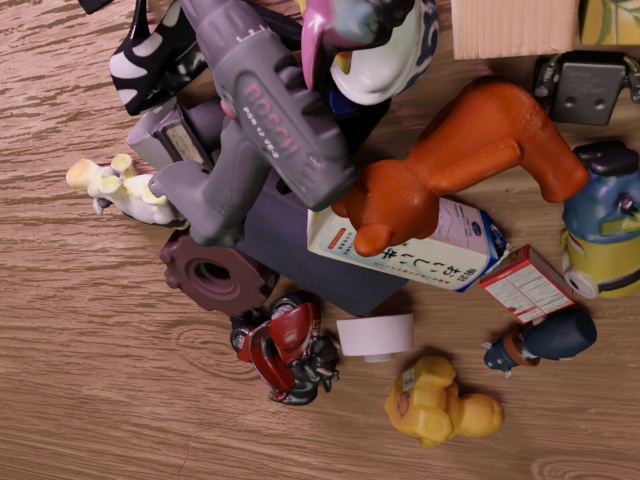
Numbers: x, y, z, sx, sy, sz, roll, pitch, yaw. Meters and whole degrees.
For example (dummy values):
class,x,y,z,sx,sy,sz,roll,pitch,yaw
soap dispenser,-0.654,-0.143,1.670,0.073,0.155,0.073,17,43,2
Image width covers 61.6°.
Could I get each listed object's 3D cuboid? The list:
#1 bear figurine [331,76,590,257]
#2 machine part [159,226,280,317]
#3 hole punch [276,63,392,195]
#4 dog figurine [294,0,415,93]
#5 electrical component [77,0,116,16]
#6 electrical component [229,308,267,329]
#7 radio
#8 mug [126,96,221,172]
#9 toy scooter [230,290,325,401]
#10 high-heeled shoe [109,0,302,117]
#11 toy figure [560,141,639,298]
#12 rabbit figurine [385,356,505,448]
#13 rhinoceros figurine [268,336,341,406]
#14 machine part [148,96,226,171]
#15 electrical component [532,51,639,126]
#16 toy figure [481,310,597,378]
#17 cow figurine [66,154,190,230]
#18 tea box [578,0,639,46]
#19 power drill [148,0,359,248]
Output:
class,x,y,z,sx,sy,sz,roll,pitch,yaw
bear figurine,0.117,-0.049,0.492,0.196,0.120,0.131,-44,122,8
machine part,-0.151,0.043,0.805,0.180,0.056,0.179,11,135,11
hole punch,-0.008,-0.121,0.560,0.092,0.116,0.142,51,134,15
dog figurine,-0.024,-0.230,0.415,0.192,0.108,0.219,3,116,24
electrical component,-0.169,-0.260,0.482,0.134,0.115,0.058,-10,123,34
electrical component,-0.122,0.139,0.907,0.063,0.021,0.093,17,136,8
radio,-0.001,-0.002,0.688,0.229,0.073,0.131,31,137,-5
mug,-0.176,-0.106,0.660,0.110,0.081,0.107,-12,133,40
toy scooter,-0.056,0.167,0.822,0.184,0.075,0.135,-36,71,32
high-heeled shoe,-0.124,-0.173,0.553,0.249,0.086,0.145,24,118,26
toy figure,0.294,-0.013,0.546,0.089,0.082,0.179,3,130,23
rabbit figurine,0.198,0.273,0.838,0.173,0.122,0.162,11,141,-14
rhinoceros figurine,-0.024,0.226,0.911,0.112,0.073,0.190,24,137,3
machine part,-0.111,-0.126,0.596,0.139,0.039,0.084,-29,121,3
electrical component,0.235,-0.136,0.478,0.102,0.045,0.078,13,134,12
toy figure,0.284,0.137,0.708,0.058,0.064,0.154,3,154,-35
cow figurine,-0.261,-0.063,0.745,0.168,0.068,0.098,13,148,14
tea box,0.245,-0.228,0.371,0.098,0.068,0.169,6,132,19
power drill,-0.083,-0.100,0.497,0.232,0.086,0.207,49,127,2
